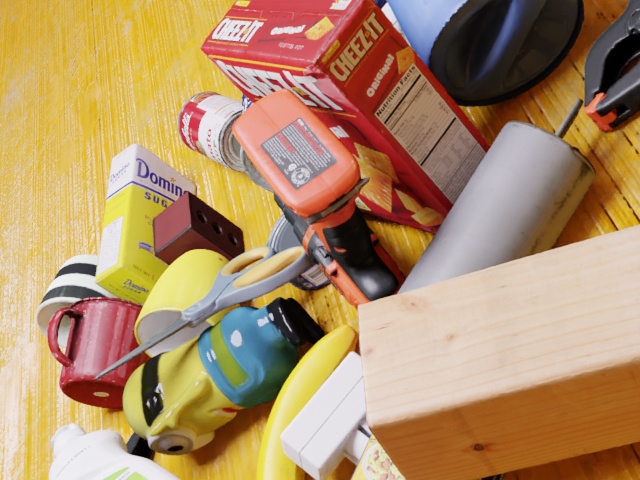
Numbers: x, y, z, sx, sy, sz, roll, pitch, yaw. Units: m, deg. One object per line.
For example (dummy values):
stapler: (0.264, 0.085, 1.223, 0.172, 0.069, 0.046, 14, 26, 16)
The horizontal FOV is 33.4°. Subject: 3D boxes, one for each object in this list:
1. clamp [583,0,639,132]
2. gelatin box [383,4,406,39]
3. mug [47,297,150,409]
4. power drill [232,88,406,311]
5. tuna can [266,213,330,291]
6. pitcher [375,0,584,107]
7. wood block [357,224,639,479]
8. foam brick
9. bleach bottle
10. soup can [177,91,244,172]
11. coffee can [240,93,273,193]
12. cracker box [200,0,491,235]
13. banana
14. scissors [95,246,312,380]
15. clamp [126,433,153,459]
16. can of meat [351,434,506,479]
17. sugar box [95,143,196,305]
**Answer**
clamp: (0.254, -0.157, 0.780, 0.120, 0.039, 0.171, 10, 73, 58)
gelatin box: (0.076, -0.176, 0.974, 0.073, 0.030, 0.089, -45, 61, 24)
mug: (-0.211, 0.106, 1.020, 0.093, 0.117, 0.081, -18, 53, 34)
power drill: (-0.001, -0.029, 0.806, 0.057, 0.187, 0.185, -38, 56, -4)
tuna can: (-0.006, 0.001, 0.943, 0.086, 0.033, 0.086, -29, 41, 30)
pitcher: (0.097, -0.228, 0.892, 0.149, 0.145, 0.243, -17, 53, -12)
wood block: (0.135, 0.069, 0.626, 0.206, 0.090, 0.090, -17, 46, 15)
foam brick: (-0.117, 0.002, 1.031, 0.051, 0.078, 0.053, -36, 40, 21)
bleach bottle: (-0.128, 0.214, 0.809, 0.102, 0.068, 0.251, -39, 46, -17)
soup can: (-0.097, -0.114, 1.115, 0.068, 0.068, 0.102, -56, 36, -4)
coffee can: (-0.024, -0.126, 1.012, 0.103, 0.102, 0.140, -32, 40, 27)
cracker box: (0.029, -0.095, 0.827, 0.164, 0.213, 0.072, 19, 70, 53)
banana: (-0.013, 0.156, 0.821, 0.070, 0.037, 0.197, -1, 58, 14)
scissors: (-0.101, 0.053, 0.892, 0.201, 0.016, 0.096, -27, 20, -9)
clamp: (-0.186, 0.244, 0.890, 0.209, 0.036, 0.165, -35, 28, -14)
can of meat: (0.069, 0.159, 0.705, 0.102, 0.057, 0.084, 4, 61, 49)
sugar box: (-0.174, -0.010, 1.093, 0.048, 0.093, 0.176, -29, 42, 29)
